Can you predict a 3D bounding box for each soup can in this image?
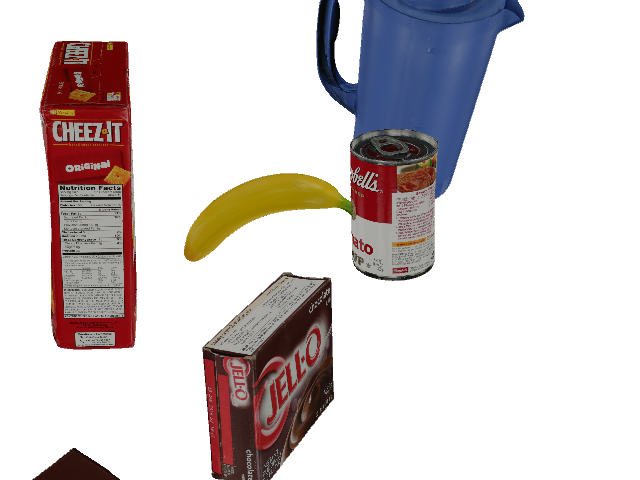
[{"bbox_3d":[0.058,-0.028,0.835,0.068,0.102,0.068,-1,27,1],"label":"soup can"}]

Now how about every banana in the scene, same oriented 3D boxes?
[{"bbox_3d":[-0.063,-0.027,1.059,0.198,0.069,0.037,-14,21,23],"label":"banana"}]

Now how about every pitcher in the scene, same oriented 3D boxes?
[{"bbox_3d":[0.085,-0.156,1.048,0.144,0.243,0.149,-24,53,-28],"label":"pitcher"}]

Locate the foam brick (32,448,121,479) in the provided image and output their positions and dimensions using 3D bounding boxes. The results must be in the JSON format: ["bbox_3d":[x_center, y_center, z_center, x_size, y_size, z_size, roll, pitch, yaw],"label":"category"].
[{"bbox_3d":[-0.094,0.137,0.452,0.078,0.051,0.052,25,45,32],"label":"foam brick"}]

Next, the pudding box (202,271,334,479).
[{"bbox_3d":[-0.029,0.082,0.650,0.039,0.090,0.113,9,25,20],"label":"pudding box"}]

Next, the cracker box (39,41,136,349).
[{"bbox_3d":[-0.192,-0.041,0.891,0.072,0.214,0.164,-1,27,-10],"label":"cracker box"}]
